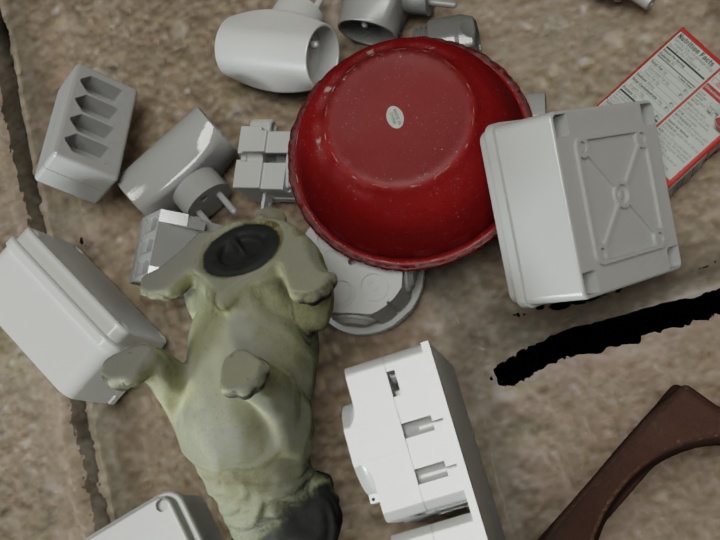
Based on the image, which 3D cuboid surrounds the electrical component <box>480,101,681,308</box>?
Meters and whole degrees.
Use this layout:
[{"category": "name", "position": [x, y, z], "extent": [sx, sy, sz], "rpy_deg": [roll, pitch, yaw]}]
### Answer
[{"category": "electrical component", "position": [0.133, -0.041, 0.641], "extent": [0.056, 0.109, 0.108], "rpy_deg": [-9, 94, 47]}]

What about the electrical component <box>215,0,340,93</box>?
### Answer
[{"category": "electrical component", "position": [-0.050, -0.167, 0.757], "extent": [0.077, 0.043, 0.079], "rpy_deg": [12, 61, 29]}]

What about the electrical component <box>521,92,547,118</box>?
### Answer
[{"category": "electrical component", "position": [0.083, -0.093, 0.713], "extent": [0.081, 0.043, 0.043], "rpy_deg": [-2, 77, 12]}]

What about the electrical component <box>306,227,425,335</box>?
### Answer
[{"category": "electrical component", "position": [0.000, 0.000, 0.706], "extent": [0.080, 0.051, 0.080], "rpy_deg": [-3, 77, 12]}]

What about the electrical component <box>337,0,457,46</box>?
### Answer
[{"category": "electrical component", "position": [0.031, -0.197, 0.748], "extent": [0.079, 0.043, 0.077], "rpy_deg": [11, 80, 15]}]

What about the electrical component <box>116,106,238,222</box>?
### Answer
[{"category": "electrical component", "position": [-0.117, -0.060, 0.749], "extent": [0.077, 0.044, 0.079], "rpy_deg": [-42, 72, 1]}]

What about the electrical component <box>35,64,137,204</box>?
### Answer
[{"category": "electrical component", "position": [-0.202, -0.088, 0.767], "extent": [0.076, 0.047, 0.083], "rpy_deg": [-36, 40, 45]}]

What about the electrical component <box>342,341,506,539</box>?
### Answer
[{"category": "electrical component", "position": [0.046, 0.146, 0.634], "extent": [0.060, 0.105, 0.186], "rpy_deg": [-18, 74, 8]}]

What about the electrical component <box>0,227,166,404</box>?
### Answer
[{"category": "electrical component", "position": [-0.196, 0.031, 0.728], "extent": [0.113, 0.078, 0.057], "rpy_deg": [43, 92, 18]}]

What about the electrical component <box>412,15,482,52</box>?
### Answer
[{"category": "electrical component", "position": [0.051, -0.149, 0.733], "extent": [0.062, 0.043, 0.043], "rpy_deg": [-6, 76, 13]}]

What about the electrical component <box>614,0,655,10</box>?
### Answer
[{"category": "electrical component", "position": [0.171, -0.196, 0.722], "extent": [0.061, 0.035, 0.035], "rpy_deg": [41, 88, 15]}]

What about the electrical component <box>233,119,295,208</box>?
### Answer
[{"category": "electrical component", "position": [-0.052, -0.072, 0.737], "extent": [0.055, 0.048, 0.066], "rpy_deg": [2, 78, 21]}]

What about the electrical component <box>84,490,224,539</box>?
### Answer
[{"category": "electrical component", "position": [-0.120, 0.206, 0.682], "extent": [0.078, 0.057, 0.113], "rpy_deg": [-31, 73, 4]}]
